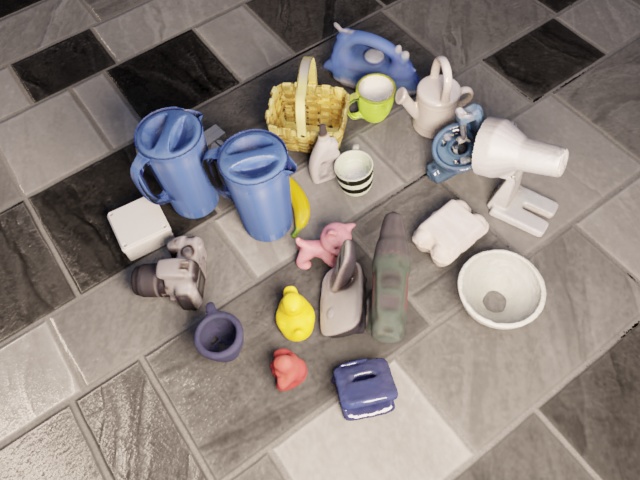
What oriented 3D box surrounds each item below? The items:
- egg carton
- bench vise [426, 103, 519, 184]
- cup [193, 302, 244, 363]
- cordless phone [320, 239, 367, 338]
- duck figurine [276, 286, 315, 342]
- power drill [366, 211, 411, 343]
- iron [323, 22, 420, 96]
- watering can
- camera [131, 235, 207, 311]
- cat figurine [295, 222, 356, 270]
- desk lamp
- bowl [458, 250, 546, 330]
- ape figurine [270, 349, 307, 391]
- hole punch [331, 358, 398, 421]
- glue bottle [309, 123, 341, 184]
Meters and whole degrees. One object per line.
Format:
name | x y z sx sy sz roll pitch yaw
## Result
egg carton | 0.271 -0.016 1.195 0.150 0.069 0.107 -38 65 -18
bench vise | 0.328 -0.231 1.230 0.208 0.220 0.121 -37 65 -17
cup | -0.188 0.183 1.085 0.092 0.095 0.117 -20 61 -9
cordless phone | 0.044 0.092 1.075 0.094 0.185 0.147 -2 60 2
duck figurine | -0.050 0.139 1.110 0.077 0.086 0.104 -11 60 -4
power drill | 0.125 0.092 1.058 0.075 0.208 0.229 3 60 5
iron | 0.140 -0.449 1.410 0.257 0.141 0.119 20 63 14
watering can | 0.262 -0.328 1.303 0.173 0.194 0.100 -28 62 -13
camera | -0.306 0.062 1.157 0.136 0.101 0.143 -1 60 2
cat figurine | 0.011 0.004 1.167 0.128 0.118 0.067 -4 60 0
desk lamp | 0.407 -0.137 1.175 0.202 0.214 0.118 28 65 17
bowl | 0.347 0.107 1.117 0.167 0.075 0.167 -1 60 2
ape figurine | -0.063 0.235 1.051 0.076 0.092 0.078 9 61 8
hole punch | 0.078 0.262 1.030 0.108 0.091 0.101 -12 60 -4
glue bottle | 0.011 -0.193 1.249 0.078 0.173 0.037 -22 61 -9
